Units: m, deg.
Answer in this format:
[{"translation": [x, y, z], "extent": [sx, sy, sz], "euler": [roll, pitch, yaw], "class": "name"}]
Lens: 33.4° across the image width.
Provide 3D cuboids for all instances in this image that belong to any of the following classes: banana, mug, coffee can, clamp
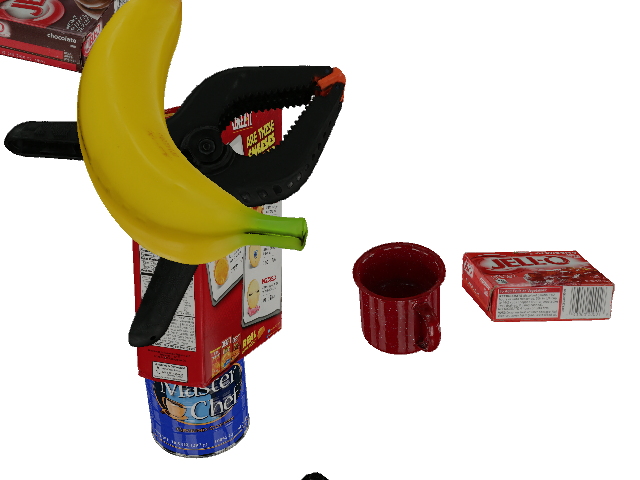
[{"translation": [-0.070, -0.050, 0.457], "extent": [0.069, 0.037, 0.198], "euler": [-9, 45, -20], "class": "banana"}, {"translation": [0.087, 0.068, 1.078], "extent": [0.093, 0.081, 0.117], "euler": [-22, 41, -21], "class": "mug"}, {"translation": [-0.126, 0.131, 1.069], "extent": [0.103, 0.140, 0.103], "euler": [-1, 32, 1], "class": "coffee can"}, {"translation": [-0.069, -0.040, 0.660], "extent": [0.209, 0.164, 0.036], "euler": [-25, -17, -11], "class": "clamp"}]

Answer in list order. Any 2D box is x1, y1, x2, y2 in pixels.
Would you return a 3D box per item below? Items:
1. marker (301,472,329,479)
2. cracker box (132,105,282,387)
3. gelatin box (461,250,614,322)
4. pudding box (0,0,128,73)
[{"translation": [-0.008, 0.195, 0.679], "extent": [0.020, 0.121, 0.020], "euler": [4, 32, -3], "class": "marker"}, {"translation": [-0.092, -0.006, 0.892], "extent": [0.072, 0.214, 0.164], "euler": [5, 14, 20], "class": "cracker box"}, {"translation": [0.152, 0.031, 0.757], "extent": [0.089, 0.030, 0.073], "euler": [0, 18, -8], "class": "gelatin box"}, {"translation": [-0.204, -0.176, 0.817], "extent": [0.090, 0.039, 0.113], "euler": [14, 37, 2], "class": "pudding box"}]
